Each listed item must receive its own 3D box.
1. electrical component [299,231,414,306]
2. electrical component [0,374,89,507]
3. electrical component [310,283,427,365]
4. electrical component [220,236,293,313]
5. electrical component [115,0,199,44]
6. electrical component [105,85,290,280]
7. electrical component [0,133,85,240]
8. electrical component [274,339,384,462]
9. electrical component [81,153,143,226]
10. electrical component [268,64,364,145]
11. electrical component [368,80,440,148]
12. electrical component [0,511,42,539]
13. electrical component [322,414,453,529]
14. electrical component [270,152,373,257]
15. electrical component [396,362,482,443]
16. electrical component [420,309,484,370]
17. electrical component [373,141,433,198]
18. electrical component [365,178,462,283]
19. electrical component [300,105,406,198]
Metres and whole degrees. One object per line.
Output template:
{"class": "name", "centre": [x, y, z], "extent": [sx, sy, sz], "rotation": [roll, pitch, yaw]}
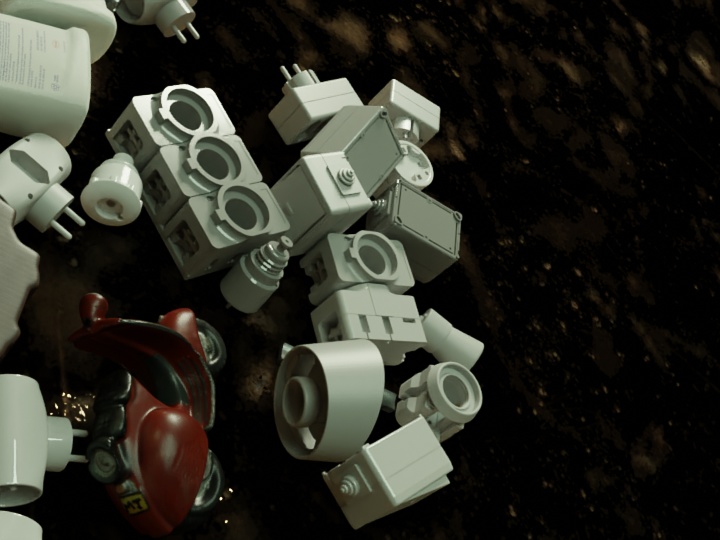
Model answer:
{"class": "electrical component", "centre": [0.000, 0.000, 0.990], "extent": [0.089, 0.056, 0.050], "rotation": [5, 58, -39]}
{"class": "electrical component", "centre": [-0.219, 0.116, 0.721], "extent": [0.079, 0.044, 0.077], "rotation": [12, 54, -36]}
{"class": "electrical component", "centre": [0.007, 0.049, 0.964], "extent": [0.089, 0.050, 0.055], "rotation": [6, 57, -38]}
{"class": "electrical component", "centre": [-0.084, 0.002, 0.903], "extent": [0.040, 0.078, 0.040], "rotation": [33, 28, -20]}
{"class": "electrical component", "centre": [-0.183, -0.249, 1.022], "extent": [0.079, 0.044, 0.077], "rotation": [53, 41, 3]}
{"class": "electrical component", "centre": [-0.137, -0.079, 0.923], "extent": [0.089, 0.062, 0.150], "rotation": [-18, 74, -47]}
{"class": "electrical component", "centre": [-0.247, -0.055, 0.823], "extent": [0.079, 0.043, 0.077], "rotation": [42, 42, -9]}
{"class": "electrical component", "centre": [-0.026, 0.104, 0.861], "extent": [0.064, 0.099, 0.099], "rotation": [4, 58, -32]}
{"class": "electrical component", "centre": [-0.199, -0.070, 0.877], "extent": [0.048, 0.048, 0.062], "rotation": [28, 38, -23]}
{"class": "electrical component", "centre": [-0.053, -0.175, 1.079], "extent": [0.083, 0.047, 0.075], "rotation": [-22, 77, -48]}
{"class": "electrical component", "centre": [0.045, -0.150, 1.147], "extent": [0.066, 0.047, 0.076], "rotation": [28, 46, -23]}
{"class": "electrical component", "centre": [-0.240, 0.185, 0.652], "extent": [0.079, 0.043, 0.077], "rotation": [26, 46, -25]}
{"class": "electrical component", "centre": [0.021, 0.170, 0.878], "extent": [0.096, 0.062, 0.061], "rotation": [-20, 75, -47]}
{"class": "electrical component", "centre": [-0.041, -0.062, 0.969], "extent": [0.061, 0.096, 0.061], "rotation": [-14, 71, -46]}
{"class": "electrical component", "centre": [0.072, 0.117, 0.966], "extent": [0.058, 0.057, 0.078], "rotation": [32, 44, -20]}
{"class": "electrical component", "centre": [0.079, 0.068, 1.023], "extent": [0.065, 0.044, 0.044], "rotation": [39, 42, -5]}
{"class": "electrical component", "centre": [0.039, -0.097, 1.103], "extent": [0.055, 0.047, 0.055], "rotation": [23, 48, -28]}
{"class": "electrical component", "centre": [0.044, -0.039, 1.053], "extent": [0.096, 0.061, 0.061], "rotation": [29, 45, -23]}
{"class": "electrical component", "centre": [-0.013, -0.107, 1.037], "extent": [0.096, 0.061, 0.061], "rotation": [-51, 132, -30]}
